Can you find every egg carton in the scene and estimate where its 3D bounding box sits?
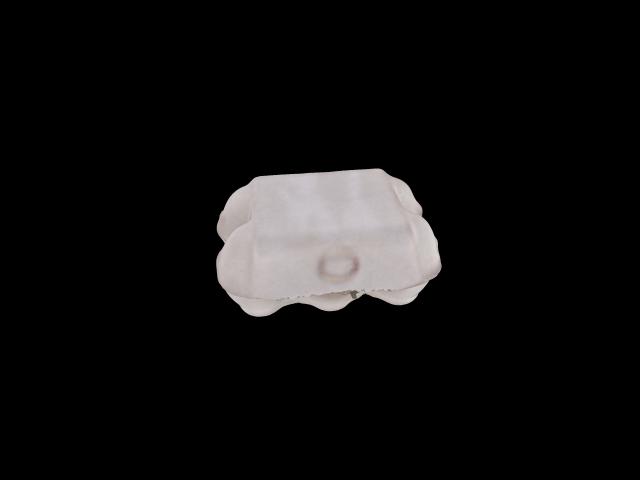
[{"bbox_3d":[0.004,0.001,0.400,0.150,0.069,0.107,-5,35,-7],"label":"egg carton"}]
